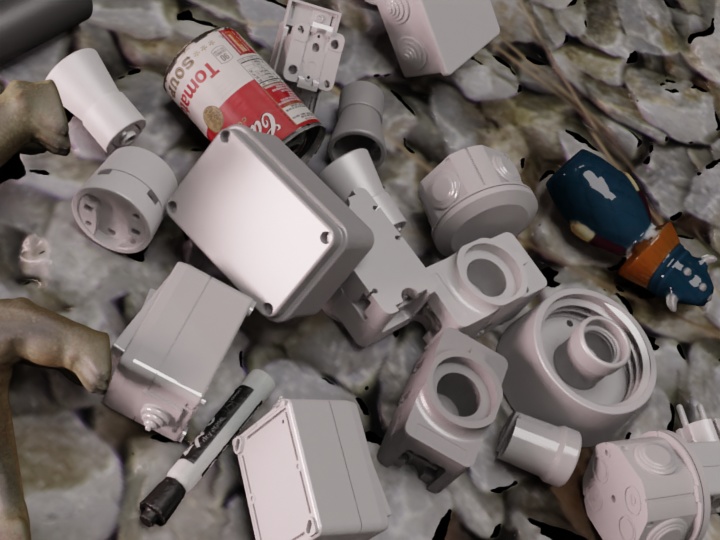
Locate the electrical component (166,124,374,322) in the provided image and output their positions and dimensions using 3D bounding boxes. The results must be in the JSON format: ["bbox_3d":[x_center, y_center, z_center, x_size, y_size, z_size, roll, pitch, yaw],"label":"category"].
[{"bbox_3d":[-0.058,-0.030,0.685,0.113,0.078,0.057,45,17,17],"label":"electrical component"}]

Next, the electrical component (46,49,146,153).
[{"bbox_3d":[-0.178,-0.112,0.734,0.065,0.044,0.044,49,52,5],"label":"electrical component"}]

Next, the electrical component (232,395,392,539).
[{"bbox_3d":[-0.028,0.118,0.632,0.061,0.062,0.096,7,55,-39],"label":"electrical component"}]

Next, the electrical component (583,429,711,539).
[{"bbox_3d":[0.188,0.148,0.709,0.051,0.080,0.080,-3,61,-21],"label":"electrical component"}]

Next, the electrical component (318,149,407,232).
[{"bbox_3d":[0.004,-0.049,0.776,0.044,0.044,0.065,-25,77,-35],"label":"electrical component"}]

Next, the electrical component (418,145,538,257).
[{"bbox_3d":[0.085,-0.049,0.790,0.080,0.080,0.051,-5,57,-28],"label":"electrical component"}]

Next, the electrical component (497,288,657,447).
[{"bbox_3d":[0.158,0.064,0.761,0.108,0.060,0.108,12,55,-18],"label":"electrical component"}]

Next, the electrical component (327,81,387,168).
[{"bbox_3d":[0.000,-0.111,0.816,0.044,0.044,0.065,17,49,-14],"label":"electrical component"}]

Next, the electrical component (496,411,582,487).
[{"bbox_3d":[0.119,0.119,0.721,0.046,0.040,0.040,22,52,-3],"label":"electrical component"}]

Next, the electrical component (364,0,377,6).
[{"bbox_3d":[0.015,-0.259,0.917,0.066,0.048,0.055,7,49,-21],"label":"electrical component"}]

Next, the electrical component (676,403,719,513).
[{"bbox_3d":[0.247,0.130,0.768,0.083,0.047,0.075,2,58,-24],"label":"electrical component"}]

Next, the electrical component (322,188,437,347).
[{"bbox_3d":[0.000,0.000,0.732,0.050,0.055,0.089,-26,72,-35],"label":"electrical component"}]

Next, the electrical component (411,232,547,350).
[{"bbox_3d":[0.081,0.015,0.760,0.089,0.055,0.050,-23,71,-34],"label":"electrical component"}]

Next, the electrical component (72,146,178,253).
[{"bbox_3d":[-0.150,-0.047,0.695,0.055,0.055,0.047,29,48,-5],"label":"electrical component"}]

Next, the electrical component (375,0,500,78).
[{"bbox_3d":[0.062,-0.214,0.882,0.100,0.048,0.099,-44,121,-38],"label":"electrical component"}]

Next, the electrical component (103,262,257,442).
[{"bbox_3d":[-0.114,0.052,0.641,0.061,0.061,0.096,28,51,-6],"label":"electrical component"}]

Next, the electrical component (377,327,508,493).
[{"bbox_3d":[0.056,0.089,0.700,0.050,0.055,0.089,30,51,-4],"label":"electrical component"}]

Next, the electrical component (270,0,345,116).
[{"bbox_3d":[-0.041,-0.159,0.804,0.042,0.064,0.081,13,97,-16],"label":"electrical component"}]
